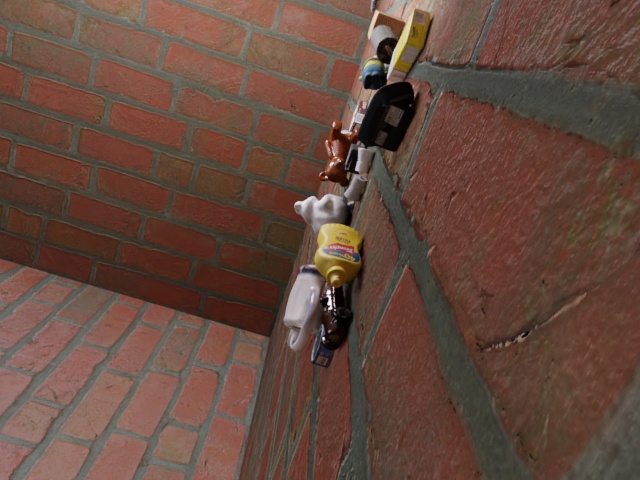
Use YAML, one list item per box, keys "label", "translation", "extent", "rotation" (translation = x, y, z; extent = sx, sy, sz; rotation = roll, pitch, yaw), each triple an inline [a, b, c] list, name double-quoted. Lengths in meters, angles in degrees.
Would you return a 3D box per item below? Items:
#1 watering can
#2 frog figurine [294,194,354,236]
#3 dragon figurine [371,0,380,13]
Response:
- label: "watering can"
  translation: [-0.040, 0.184, 1.364]
  extent: [0.343, 0.104, 0.227]
  rotation: [125, 163, -73]
- label: "frog figurine"
  translation: [0.004, -0.073, 1.455]
  extent: [0.134, 0.159, 0.126]
  rotation: [111, 173, -47]
- label: "dragon figurine"
  translation: [0.293, -0.960, 1.706]
  extent: [0.247, 0.123, 0.401]
  rotation: [-39, -18, -49]
